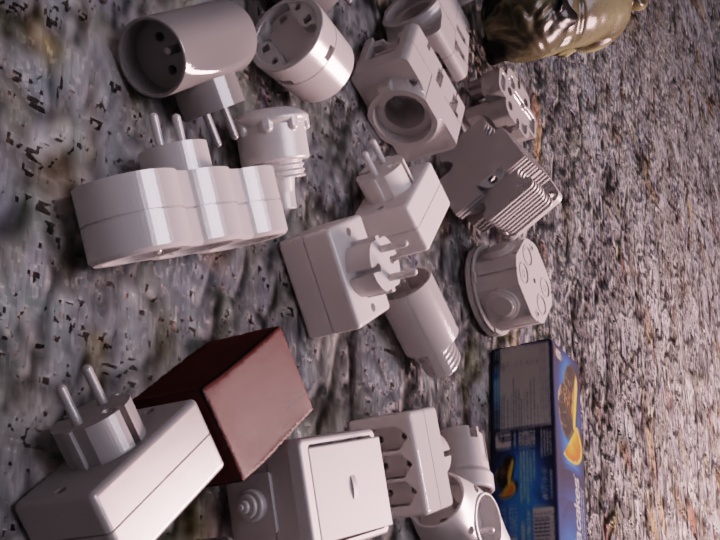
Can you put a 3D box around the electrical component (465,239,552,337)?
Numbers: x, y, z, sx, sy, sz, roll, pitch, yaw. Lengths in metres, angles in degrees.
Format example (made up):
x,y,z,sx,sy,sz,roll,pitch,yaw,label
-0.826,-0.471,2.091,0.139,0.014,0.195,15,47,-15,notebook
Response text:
x,y,z,sx,sy,sz,roll,pitch,yaw,label
0.126,0.014,0.920,0.080,0.051,0.080,32,51,-51,electrical component

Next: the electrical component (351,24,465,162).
x,y,z,sx,sy,sz,roll,pitch,yaw,label
0.038,-0.133,0.831,0.089,0.050,0.055,54,36,-34,electrical component

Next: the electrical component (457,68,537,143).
x,y,z,sx,sy,sz,roll,pitch,yaw,label
0.116,-0.141,0.963,0.078,0.057,0.058,44,43,-44,electrical component

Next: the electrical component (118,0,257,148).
x,y,z,sx,sy,sz,roll,pitch,yaw,label
-0.089,-0.108,0.605,0.077,0.044,0.079,-39,112,-58,electrical component

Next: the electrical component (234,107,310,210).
x,y,z,sx,sy,sz,roll,pitch,yaw,label
-0.052,-0.067,0.654,0.048,0.048,0.062,-15,97,-61,electrical component

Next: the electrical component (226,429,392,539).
x,y,z,sx,sy,sz,roll,pitch,yaw,label
-0.030,0.123,0.591,0.096,0.061,0.061,6,73,-59,electrical component

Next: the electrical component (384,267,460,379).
x,y,z,sx,sy,sz,roll,pitch,yaw,label
0.048,0.043,0.778,0.081,0.043,0.043,63,32,-23,electrical component

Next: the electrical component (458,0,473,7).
x,y,z,sx,sy,sz,roll,pitch,yaw,label
0.077,-0.264,0.963,0.055,0.045,0.045,65,31,-20,electrical component

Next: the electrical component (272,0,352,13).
x,y,z,sx,sy,sz,roll,pitch,yaw,label
-0.025,-0.221,0.759,0.073,0.052,0.138,48,39,-40,electrical component

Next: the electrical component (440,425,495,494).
x,y,z,sx,sy,sz,roll,pitch,yaw,label
0.077,0.142,0.792,0.040,0.040,0.046,36,42,-49,electrical component

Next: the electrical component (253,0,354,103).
x,y,z,sx,sy,sz,roll,pitch,yaw,label
-0.036,-0.142,0.704,0.047,0.055,0.055,37,47,-53,electrical component

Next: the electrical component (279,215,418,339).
x,y,z,sx,sy,sz,roll,pitch,yaw,label
0.000,0.000,0.680,0.047,0.077,0.065,-30,104,-60,electrical component

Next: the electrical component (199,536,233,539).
x,y,z,sx,sy,sz,roll,pitch,yaw,label
-0.072,0.164,0.527,0.035,0.035,0.061,0,80,-60,electrical component

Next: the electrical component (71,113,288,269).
x,y,z,sx,sy,sz,roll,pitch,yaw,label
-0.094,-0.046,0.562,0.138,0.052,0.073,-12,88,-61,electrical component

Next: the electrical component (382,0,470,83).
x,y,z,sx,sy,sz,roll,pitch,yaw,label
0.054,-0.193,0.877,0.055,0.050,0.089,54,29,-33,electrical component

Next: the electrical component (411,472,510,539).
x,y,z,sx,sy,sz,roll,pitch,yaw,label
0.068,0.194,0.747,0.077,0.044,0.079,51,38,-37,electrical component

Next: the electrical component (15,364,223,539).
x,y,z,sx,sy,sz,roll,pitch,yaw,label
-0.112,0.080,0.479,0.083,0.047,0.075,-45,117,-57,electrical component

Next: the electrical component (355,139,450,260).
x,y,z,sx,sy,sz,roll,pitch,yaw,label
0.022,-0.057,0.774,0.076,0.047,0.065,62,32,-24,electrical component

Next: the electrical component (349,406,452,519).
x,y,z,sx,sy,sz,roll,pitch,yaw,label
0.036,0.126,0.718,0.077,0.047,0.065,2,76,-60,electrical component
